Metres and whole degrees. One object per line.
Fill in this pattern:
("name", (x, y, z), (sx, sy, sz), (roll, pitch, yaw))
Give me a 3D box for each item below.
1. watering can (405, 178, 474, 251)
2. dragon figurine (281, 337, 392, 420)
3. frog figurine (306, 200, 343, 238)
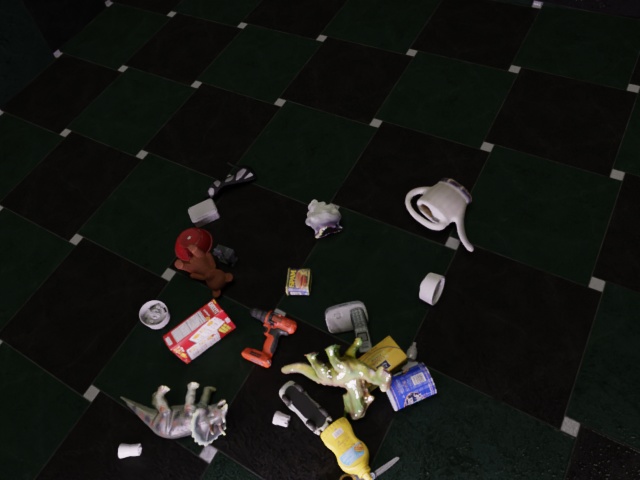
("watering can", (0.492, -0.110, 1.959), (0.227, 0.101, 0.352), (-40, 58, -17))
("dragon figurine", (0.061, 0.455, 1.634), (0.405, 0.122, 0.245), (-31, 73, 33))
("frog figurine", (0.006, -0.102, 2.036), (0.136, 0.121, 0.162), (-28, 66, 15))
